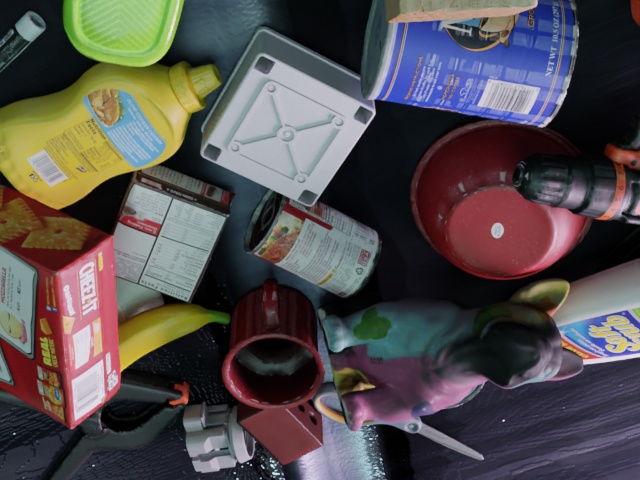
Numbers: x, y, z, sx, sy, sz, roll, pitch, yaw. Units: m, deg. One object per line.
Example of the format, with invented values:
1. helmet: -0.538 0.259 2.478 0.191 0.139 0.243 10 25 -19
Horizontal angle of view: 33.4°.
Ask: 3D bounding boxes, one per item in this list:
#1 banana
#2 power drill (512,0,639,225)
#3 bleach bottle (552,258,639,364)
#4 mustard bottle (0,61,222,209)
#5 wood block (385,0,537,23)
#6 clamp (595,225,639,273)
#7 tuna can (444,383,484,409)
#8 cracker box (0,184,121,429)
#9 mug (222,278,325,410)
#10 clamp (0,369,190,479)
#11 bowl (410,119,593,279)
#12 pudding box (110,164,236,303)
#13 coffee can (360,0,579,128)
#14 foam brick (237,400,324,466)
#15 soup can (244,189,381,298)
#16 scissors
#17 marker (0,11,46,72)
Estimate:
1. banana: -0.180 0.110 0.999 0.198 0.037 0.069 -32 124 11
2. power drill: 0.254 -0.102 0.837 0.184 0.057 0.188 6 113 -20
3. bleach bottle: 0.266 0.073 0.969 0.251 0.068 0.102 -22 128 34
4. mustard bottle: -0.167 -0.096 0.865 0.192 0.058 0.096 -22 128 14
5. wood block: 0.085 -0.250 0.691 0.090 0.091 0.206 -3 98 -1
6. clamp: 0.301 -0.037 0.930 0.172 0.039 0.120 -26 127 19
7. tuna can: 0.117 0.123 1.042 0.086 0.033 0.086 0 125 -1
8. cracker box: -0.267 0.038 0.892 0.214 0.072 0.164 23 129 26
9. mug: -0.044 0.087 0.984 0.093 0.081 0.117 -4 126 2
10. clamp: -0.230 0.188 1.076 0.210 0.036 0.164 -10 120 3
11. bowl: 0.154 -0.021 0.911 0.162 0.055 0.162 6 125 8
12. pudding box: -0.136 -0.006 0.938 0.090 0.039 0.114 20 127 -11
13. coffee can: 0.110 -0.147 0.808 0.140 0.103 0.103 8 125 -7
14. foam brick: -0.040 0.176 1.066 0.051 0.053 0.078 -30 122 18
15. soup can: -0.006 0.001 0.932 0.102 0.068 0.069 26 121 -19
16. scissors: 0.094 0.171 1.087 0.201 0.016 0.096 15 124 -12
17. marker: -0.266 -0.139 0.857 0.121 0.020 0.020 -37 118 23
